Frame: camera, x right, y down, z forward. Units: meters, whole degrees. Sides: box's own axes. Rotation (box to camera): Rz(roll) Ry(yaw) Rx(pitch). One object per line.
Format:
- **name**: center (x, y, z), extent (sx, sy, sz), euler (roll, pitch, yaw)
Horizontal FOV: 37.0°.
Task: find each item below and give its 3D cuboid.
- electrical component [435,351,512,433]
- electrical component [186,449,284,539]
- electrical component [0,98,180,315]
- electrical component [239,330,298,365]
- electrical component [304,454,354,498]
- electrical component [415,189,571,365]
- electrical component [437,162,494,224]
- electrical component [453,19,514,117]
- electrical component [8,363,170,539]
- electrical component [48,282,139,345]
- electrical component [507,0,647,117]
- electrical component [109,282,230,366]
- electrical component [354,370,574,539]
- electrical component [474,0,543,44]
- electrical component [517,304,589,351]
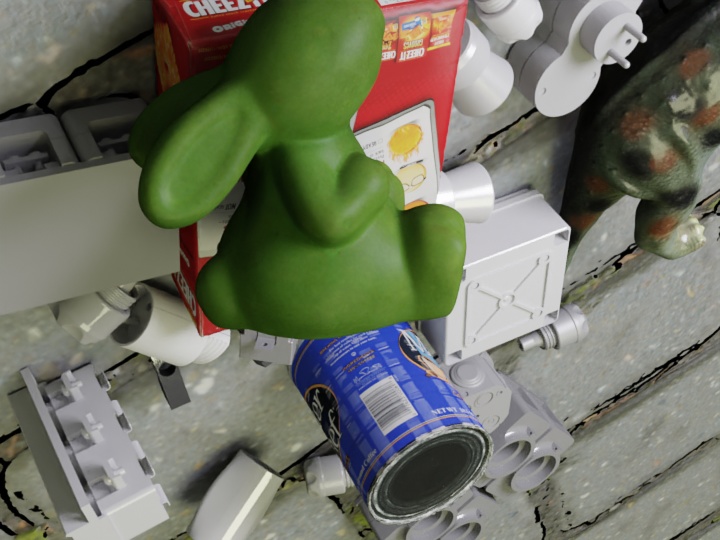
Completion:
- **electrical component**: center (0.088, 0.109, 0.929), extent (0.080, 0.051, 0.080), euler (-19, 138, -19)
- **electrical component**: center (-0.098, 0.191, 0.880), extent (0.077, 0.043, 0.079), euler (-56, 168, -7)
- **electrical component**: center (-0.181, -0.033, 0.593), extent (0.150, 0.061, 0.089), euler (-15, 136, -23)
- **electrical component**: center (-0.060, 0.028, 0.744), extent (0.048, 0.066, 0.055), euler (8, 123, 3)
- **electrical component**: center (-0.016, 0.175, 0.925), extent (0.061, 0.035, 0.035), euler (-8, 135, -7)
- **electrical component**: center (0.100, 0.006, 0.831), extent (0.109, 0.056, 0.108), euler (-21, 138, -17)
- **electrical component**: center (0.060, -0.051, 0.757), extent (0.055, 0.045, 0.045), euler (-11, 135, -26)
- **electrical component**: center (0.066, -0.130, 0.684), extent (0.045, 0.045, 0.055), euler (-44, 139, 11)
- **electrical component**: center (-0.176, 0.122, 0.703), extent (0.063, 0.121, 0.078), euler (-26, 140, -15)
- **electrical component**: center (-0.159, 0.014, 0.669), extent (0.062, 0.043, 0.043), euler (-42, 140, 6)
- **electrical component**: center (0.157, -0.158, 0.696), extent (0.052, 0.073, 0.138), euler (6, 125, -38)
- **electrical component**: center (-0.123, 0.041, 0.721), extent (0.043, 0.043, 0.081), euler (-47, 139, 14)
- **electrical component**: center (0.102, 0.193, 1.013), extent (0.186, 0.060, 0.105), euler (-44, 140, 10)
- **electrical component**: center (0.086, -0.169, 0.668), extent (0.035, 0.035, 0.061), euler (-45, 137, 11)
- **electrical component**: center (0.168, 0.055, 0.944), extent (0.061, 0.035, 0.035), euler (-22, 139, -12)
